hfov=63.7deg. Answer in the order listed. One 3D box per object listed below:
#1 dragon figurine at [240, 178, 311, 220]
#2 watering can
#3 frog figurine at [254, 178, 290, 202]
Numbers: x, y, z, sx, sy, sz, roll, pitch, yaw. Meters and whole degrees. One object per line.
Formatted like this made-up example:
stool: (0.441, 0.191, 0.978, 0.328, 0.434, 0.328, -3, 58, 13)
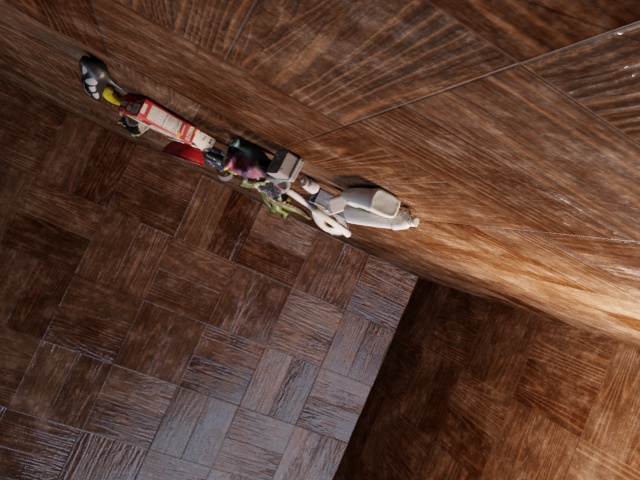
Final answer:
dragon figurine: (-0.230, -0.216, 2.443, 0.413, 0.123, 0.239, 22, 168, 41)
watering can: (0.007, -0.117, 2.332, 0.350, 0.104, 0.223, 37, -179, 17)
frog figurine: (-0.176, -0.233, 1.882, 0.137, 0.120, 0.163, 17, -145, -16)
